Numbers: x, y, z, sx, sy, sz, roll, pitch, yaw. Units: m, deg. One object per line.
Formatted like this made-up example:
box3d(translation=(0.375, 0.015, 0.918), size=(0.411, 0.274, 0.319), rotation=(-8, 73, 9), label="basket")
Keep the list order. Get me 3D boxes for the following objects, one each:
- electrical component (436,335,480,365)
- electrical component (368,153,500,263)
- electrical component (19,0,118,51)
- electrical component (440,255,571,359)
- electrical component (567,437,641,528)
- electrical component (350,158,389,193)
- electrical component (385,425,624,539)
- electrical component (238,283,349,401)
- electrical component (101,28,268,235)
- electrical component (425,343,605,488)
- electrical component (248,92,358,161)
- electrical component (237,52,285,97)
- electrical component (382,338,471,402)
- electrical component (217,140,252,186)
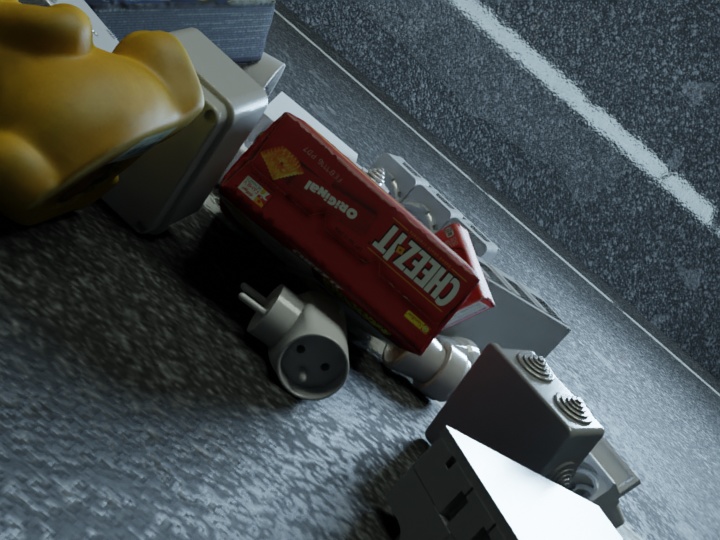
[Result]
box3d(translation=(0.071, 0.073, 0.894), size=(0.046, 0.040, 0.040), rotation=(18, 25, -46), label="electrical component")
box3d(translation=(0.055, -0.039, 1.108), size=(0.150, 0.089, 0.062), rotation=(44, 14, 15), label="electrical component")
box3d(translation=(-0.211, -0.159, 0.792), size=(0.099, 0.048, 0.099), rotation=(50, 12, -5), label="electrical component")
box3d(translation=(0.111, 0.046, 0.982), size=(0.150, 0.089, 0.061), rotation=(28, 18, -46), label="electrical component")
box3d(translation=(0.143, 0.143, 0.801), size=(0.121, 0.079, 0.063), rotation=(54, -4, 45), label="electrical component")
box3d(translation=(-0.018, -0.058, 0.941), size=(0.061, 0.096, 0.061), rotation=(38, 13, -9), label="electrical component")
box3d(translation=(0.093, 0.161, 0.598), size=(0.150, 0.061, 0.089), rotation=(32, 15, -36), label="electrical component")
box3d(translation=(-0.043, 0.035, 0.668), size=(0.079, 0.043, 0.077), rotation=(38, 13, -13), label="electrical component")
box3d(translation=(-0.122, -0.087, 0.679), size=(0.078, 0.113, 0.057), rotation=(43, 31, 6), label="electrical component")
box3d(translation=(0.105, 0.110, 0.728), size=(0.048, 0.099, 0.099), rotation=(8, 33, -46), label="electrical component")
box3d(translation=(-0.065, -0.112, 1.070), size=(0.105, 0.060, 0.186), rotation=(39, 13, -8), label="electrical component")
box3d(translation=(-0.115, -0.167, 1.032), size=(0.064, 0.099, 0.099), rotation=(37, 12, 9), label="electrical component")
box3d(translation=(0.051, 0.070, 0.828), size=(0.055, 0.045, 0.045), rotation=(37, 13, -19), label="electrical component")
box3d(translation=(-0.110, -0.096, 0.921), size=(0.077, 0.043, 0.079), rotation=(34, 14, -28), label="electrical component")
